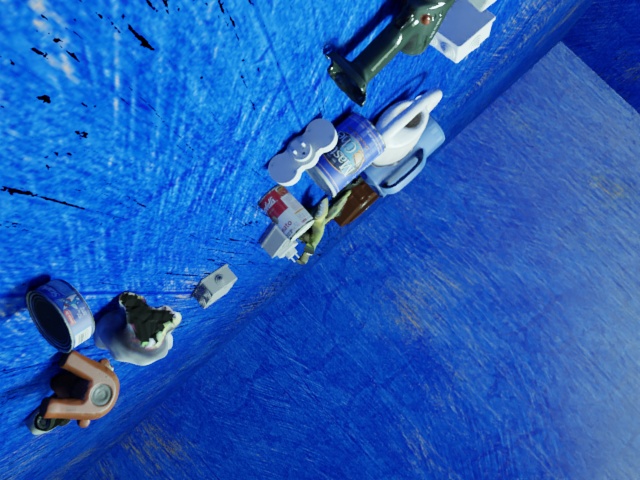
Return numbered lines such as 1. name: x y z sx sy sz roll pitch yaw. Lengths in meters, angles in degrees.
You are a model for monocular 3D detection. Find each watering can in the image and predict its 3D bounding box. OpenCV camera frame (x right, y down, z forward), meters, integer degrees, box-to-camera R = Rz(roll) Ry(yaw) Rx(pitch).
1. watering can: 0.155 -0.234 1.232 0.350 0.104 0.222 -42 174 -10

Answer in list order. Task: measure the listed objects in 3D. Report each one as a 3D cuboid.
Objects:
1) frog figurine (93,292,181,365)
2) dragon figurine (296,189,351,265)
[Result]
1. frog figurine: -0.337 0.173 0.925 0.137 0.125 0.157 9 148 -37
2. dragon figurine: 0.004 -0.074 1.475 0.247 0.122 0.403 -49 -179 -34
